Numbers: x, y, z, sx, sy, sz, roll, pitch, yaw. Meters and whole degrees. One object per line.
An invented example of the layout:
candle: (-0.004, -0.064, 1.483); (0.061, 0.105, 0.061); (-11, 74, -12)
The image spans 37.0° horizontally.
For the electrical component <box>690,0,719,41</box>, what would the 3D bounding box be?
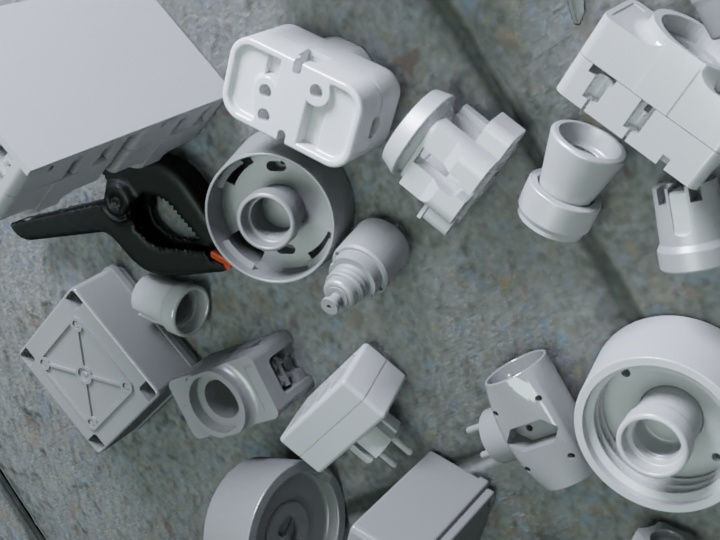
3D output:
electrical component: (0.191, -0.123, 0.523); (0.043, 0.043, 0.062); (-26, 96, 38)

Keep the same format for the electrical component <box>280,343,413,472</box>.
electrical component: (0.002, 0.108, 0.746); (0.076, 0.047, 0.083); (41, 128, -5)

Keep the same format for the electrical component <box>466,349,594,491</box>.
electrical component: (0.102, 0.099, 0.679); (0.079, 0.043, 0.077); (-27, 95, 38)

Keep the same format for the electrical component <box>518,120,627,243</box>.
electrical component: (0.117, -0.049, 0.602); (0.045, 0.045, 0.055); (32, 125, 17)

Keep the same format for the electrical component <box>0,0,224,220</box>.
electrical component: (-0.183, -0.110, 0.675); (0.105, 0.186, 0.060); (50, 128, 4)

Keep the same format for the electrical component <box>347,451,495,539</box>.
electrical component: (0.033, 0.197, 0.727); (0.056, 0.109, 0.108); (28, 123, 23)

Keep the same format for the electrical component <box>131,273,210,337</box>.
electrical component: (-0.143, 0.025, 0.805); (0.046, 0.040, 0.040); (18, 120, 31)

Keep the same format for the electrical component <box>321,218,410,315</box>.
electrical component: (0.000, 0.000, 0.682); (0.040, 0.078, 0.040); (20, 135, 21)

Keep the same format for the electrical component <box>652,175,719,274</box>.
electrical component: (0.178, -0.025, 0.579); (0.040, 0.040, 0.046); (-6, 102, 34)

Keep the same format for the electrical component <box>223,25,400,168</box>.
electrical component: (-0.027, -0.109, 0.657); (0.095, 0.059, 0.053); (29, 124, 19)

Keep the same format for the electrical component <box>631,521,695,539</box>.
electrical component: (0.186, 0.192, 0.669); (0.043, 0.043, 0.062); (18, 121, 25)

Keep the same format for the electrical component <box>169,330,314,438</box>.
electrical component: (-0.090, 0.086, 0.788); (0.089, 0.056, 0.050); (-20, 99, 37)

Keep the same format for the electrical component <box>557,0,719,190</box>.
electrical component: (0.158, -0.095, 0.552); (0.089, 0.050, 0.055); (39, 127, 12)

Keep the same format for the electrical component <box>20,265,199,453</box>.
electrical component: (-0.199, 0.071, 0.850); (0.108, 0.056, 0.109); (50, 128, 3)

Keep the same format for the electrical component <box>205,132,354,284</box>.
electrical component: (-0.053, -0.042, 0.717); (0.099, 0.064, 0.099); (6, 113, 15)

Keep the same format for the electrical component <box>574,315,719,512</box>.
electrical component: (0.176, 0.087, 0.616); (0.108, 0.060, 0.108); (13, 118, 27)

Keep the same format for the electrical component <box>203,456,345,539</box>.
electrical component: (-0.068, 0.189, 0.791); (0.060, 0.108, 0.108); (4, 113, 38)

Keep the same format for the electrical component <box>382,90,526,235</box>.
electrical component: (0.051, -0.068, 0.629); (0.057, 0.058, 0.078); (40, 126, 8)
